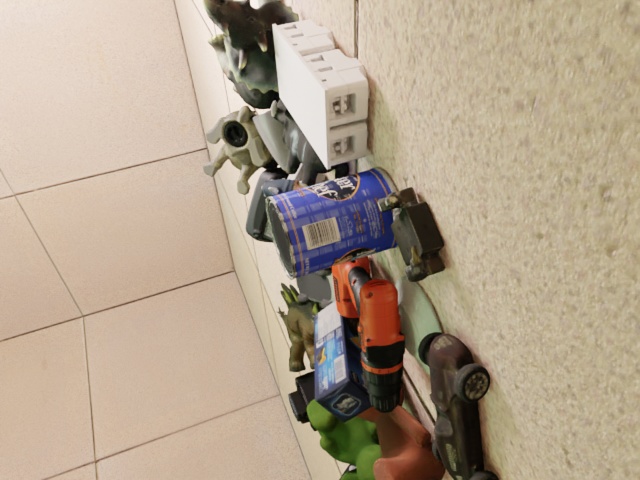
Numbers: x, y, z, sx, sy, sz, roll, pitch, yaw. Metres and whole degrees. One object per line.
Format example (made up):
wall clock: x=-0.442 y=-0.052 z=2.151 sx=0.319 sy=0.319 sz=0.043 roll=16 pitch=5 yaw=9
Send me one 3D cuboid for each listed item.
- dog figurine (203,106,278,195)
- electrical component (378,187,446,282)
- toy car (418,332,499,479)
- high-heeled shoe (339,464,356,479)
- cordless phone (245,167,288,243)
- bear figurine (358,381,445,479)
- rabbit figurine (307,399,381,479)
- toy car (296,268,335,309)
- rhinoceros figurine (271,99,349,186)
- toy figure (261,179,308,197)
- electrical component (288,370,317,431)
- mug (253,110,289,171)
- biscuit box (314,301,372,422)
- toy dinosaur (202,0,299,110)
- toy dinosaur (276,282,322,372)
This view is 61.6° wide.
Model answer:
dog figurine: x=-0.122 y=-0.198 z=1.032 sx=0.121 sy=0.190 sz=0.172 roll=37 pitch=129 yaw=0
electrical component: x=0.093 y=-0.008 z=0.562 sx=0.078 sy=0.045 sz=0.102 roll=136 pitch=116 yaw=-74
toy car: x=0.146 y=0.195 z=0.582 sx=0.089 sy=0.053 sz=0.201 roll=-142 pitch=39 yaw=-63
high-heeled shoe: x=0.064 y=0.449 z=1.017 sx=0.248 sy=0.145 sz=0.086 roll=137 pitch=117 yaw=-73
cordless phone: x=-0.064 y=-0.077 z=1.047 sx=0.184 sy=0.089 sz=0.146 roll=-49 pitch=-21 yaw=-66
bear figurine: x=0.086 y=0.261 z=0.756 sx=0.196 sy=0.132 sz=0.120 roll=58 pitch=141 yaw=35
rabbit figurine: x=0.063 y=0.339 z=0.859 sx=0.170 sy=0.121 sz=0.158 roll=46 pitch=144 yaw=51
toy car: x=0.003 y=0.080 z=0.971 sx=0.202 sy=0.056 sz=0.073 roll=-179 pitch=82 yaw=-67
rhinoceros figurine: x=-0.022 y=-0.151 z=0.794 sx=0.190 sy=0.073 sz=0.111 roll=-122 pitch=19 yaw=-48
toy figure: x=-0.011 y=-0.036 z=0.737 sx=0.154 sy=0.058 sz=0.064 roll=40 pitch=144 yaw=3
electrical component: x=0.002 y=0.343 z=1.169 sx=0.115 sy=0.134 sz=0.058 roll=-124 pitch=21 yaw=-46
mug: x=-0.061 y=-0.173 z=0.924 sx=0.110 sy=0.081 sz=0.107 roll=-156 pitch=44 yaw=-75
biscuit box: x=0.033 y=0.172 z=0.801 sx=0.062 sy=0.059 sz=0.203 roll=45 pitch=-162 yaw=-21
toy dinosaur: x=-0.104 y=-0.289 z=0.896 sx=0.404 sy=0.131 sz=0.192 roll=107 pitch=146 yaw=-77
toy dinosaur: x=-0.029 y=0.185 z=1.190 sx=0.471 sy=0.105 sz=0.198 roll=144 pitch=117 yaw=-66
